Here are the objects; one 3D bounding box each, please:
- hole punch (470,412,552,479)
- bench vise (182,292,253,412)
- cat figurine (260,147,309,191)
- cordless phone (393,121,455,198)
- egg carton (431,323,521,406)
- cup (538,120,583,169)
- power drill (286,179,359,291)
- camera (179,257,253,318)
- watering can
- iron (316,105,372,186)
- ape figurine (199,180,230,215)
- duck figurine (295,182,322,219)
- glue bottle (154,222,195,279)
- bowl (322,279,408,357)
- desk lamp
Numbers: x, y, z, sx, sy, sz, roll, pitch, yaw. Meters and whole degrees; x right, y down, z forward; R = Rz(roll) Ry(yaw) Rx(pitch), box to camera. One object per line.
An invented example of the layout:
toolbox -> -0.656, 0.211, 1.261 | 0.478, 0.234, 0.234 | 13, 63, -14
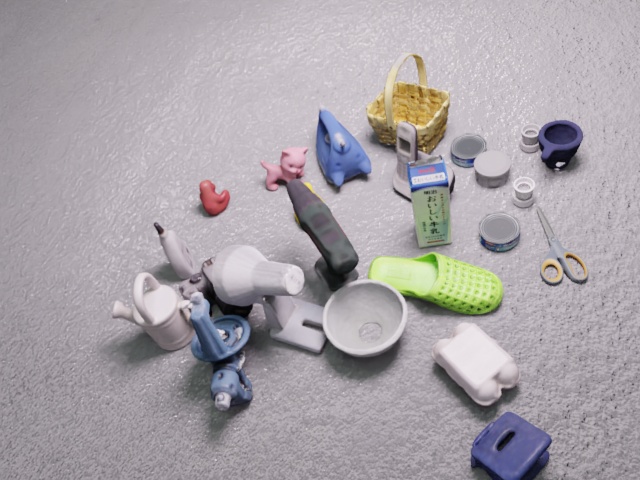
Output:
hole punch -> 0.304, 0.338, 0.923 | 0.109, 0.091, 0.100 | -41, 53, -16
bench vise -> -0.183, 0.205, 1.082 | 0.121, 0.220, 0.207 | -28, 51, -5
cat figurine -> -0.085, -0.187, 1.421 | 0.127, 0.118, 0.067 | -6, 52, 12
cordless phone -> 0.226, -0.170, 1.274 | 0.147, 0.185, 0.094 | 30, 67, 33
egg carton -> 0.280, 0.222, 1.033 | 0.107, 0.069, 0.150 | -36, 52, -12
cup -> 0.521, -0.194, 1.265 | 0.091, 0.095, 0.118 | 29, 66, 32
power drill -> 0.011, 0.004, 1.187 | 0.076, 0.209, 0.229 | -31, 51, -8
camera -> -0.218, 0.114, 1.239 | 0.143, 0.101, 0.136 | -34, 52, -10
watering can -> -0.344, 0.146, 1.191 | 0.173, 0.194, 0.100 | -25, 51, -3
iron -> 0.034, -0.259, 1.426 | 0.118, 0.142, 0.257 | -23, 51, -2
ape figurine -> -0.272, -0.114, 1.435 | 0.077, 0.092, 0.076 | 14, 59, 25
duck figurine -> -0.030, -0.088, 1.349 | 0.077, 0.086, 0.104 | -7, 52, 11
glue bottle -> -0.335, 0.014, 1.303 | 0.037, 0.173, 0.078 | -18, 51, 2
bowl -> 0.092, 0.165, 1.127 | 0.167, 0.075, 0.167 | -8, 52, 10
desk lamp -> -0.088, 0.107, 1.134 | 0.202, 0.214, 0.118 | 13, 58, 24
